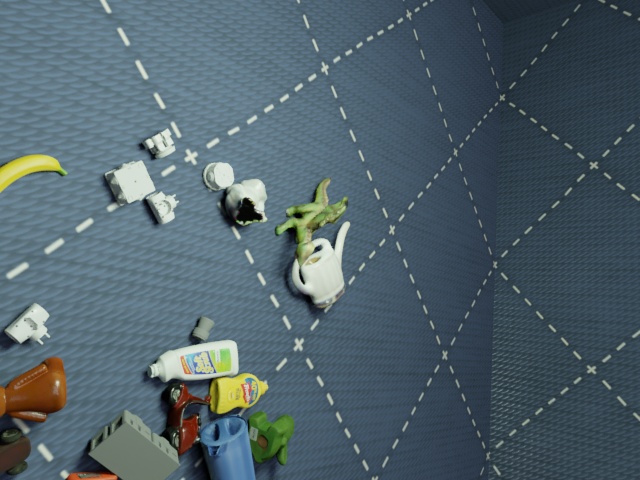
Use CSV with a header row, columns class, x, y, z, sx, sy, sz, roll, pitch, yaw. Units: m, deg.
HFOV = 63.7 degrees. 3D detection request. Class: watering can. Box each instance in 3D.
class,x,y,z,sx,sy,sz,roll,pitch,yaw
watering can,0.031,0.090,1.779,0.353,0.104,0.221,-36,113,-43

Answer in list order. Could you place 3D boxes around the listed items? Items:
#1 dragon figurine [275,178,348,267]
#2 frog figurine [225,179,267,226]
class,x,y,z,sx,sy,sz,roll,pitch,yaw
dragon figurine,0.005,-0.084,1.676,0.120,0.242,0.418,48,56,-28
frog figurine,-0.223,-0.125,1.552,0.136,0.121,0.163,31,29,-33
